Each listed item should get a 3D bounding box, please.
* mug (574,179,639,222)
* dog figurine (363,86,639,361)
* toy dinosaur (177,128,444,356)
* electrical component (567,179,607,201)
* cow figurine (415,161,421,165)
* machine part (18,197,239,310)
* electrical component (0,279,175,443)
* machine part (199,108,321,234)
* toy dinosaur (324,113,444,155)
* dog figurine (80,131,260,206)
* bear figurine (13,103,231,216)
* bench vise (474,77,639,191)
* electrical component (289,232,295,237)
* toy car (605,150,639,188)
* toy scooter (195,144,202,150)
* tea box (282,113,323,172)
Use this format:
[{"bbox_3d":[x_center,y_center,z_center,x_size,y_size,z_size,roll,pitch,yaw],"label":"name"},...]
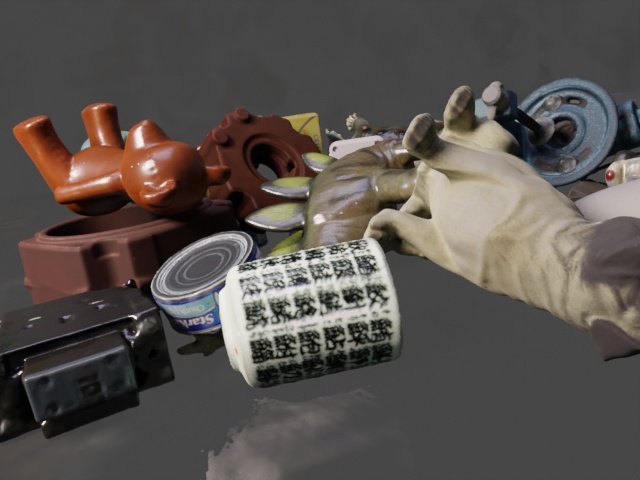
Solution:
[{"bbox_3d":[0.237,-0.004,0.420,0.109,0.080,0.107,-22,6,-13],"label":"mug"},{"bbox_3d":[0.152,-0.011,0.378,0.191,0.121,0.172,30,40,17],"label":"dog figurine"},{"bbox_3d":[0.034,-0.028,0.560,0.199,0.104,0.471,-4,23,24],"label":"toy dinosaur"},{"bbox_3d":[0.283,-0.031,0.553,0.078,0.045,0.102,32,37,26],"label":"electrical component"},{"bbox_3d":[0.164,-0.138,0.965,0.195,0.085,0.127,-5,8,5],"label":"cow figurine"},{"bbox_3d":[-0.205,0.011,0.600,0.202,0.087,0.201,5,19,39],"label":"machine part"},{"bbox_3d":[-0.167,0.078,0.371,0.115,0.058,0.134,-18,16,-26],"label":"electrical component"},{"bbox_3d":[-0.069,-0.091,0.705,0.179,0.179,0.056,-22,-15,-41],"label":"machine part"},{"bbox_3d":[0.165,-0.188,1.116,0.405,0.131,0.192,-3,27,8],"label":"toy dinosaur"},{"bbox_3d":[-0.198,-0.084,0.754,0.219,0.108,0.191,-1,-22,20],"label":"dog figurine"},{"bbox_3d":[-0.198,-0.083,0.545,0.196,0.131,0.120,-5,19,41],"label":"bear figurine"},{"bbox_3d":[0.226,-0.112,0.600,0.224,0.128,0.240,-4,-12,44],"label":"bench vise"},{"bbox_3d":[-0.001,-0.002,0.653,0.063,0.021,0.094,5,19,43],"label":"electrical component"},{"bbox_3d":[0.336,-0.050,0.494,0.201,0.056,0.074,1,3,-39],"label":"toy car"},{"bbox_3d":[-0.218,-0.085,0.887,0.184,0.135,0.075,-16,15,-21],"label":"toy scooter"},{"bbox_3d":[-0.031,-0.152,0.865,0.068,0.098,0.170,-8,16,-1],"label":"tea box"}]
